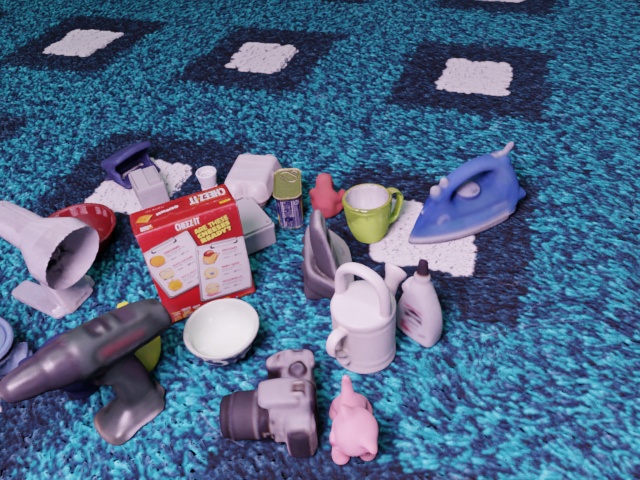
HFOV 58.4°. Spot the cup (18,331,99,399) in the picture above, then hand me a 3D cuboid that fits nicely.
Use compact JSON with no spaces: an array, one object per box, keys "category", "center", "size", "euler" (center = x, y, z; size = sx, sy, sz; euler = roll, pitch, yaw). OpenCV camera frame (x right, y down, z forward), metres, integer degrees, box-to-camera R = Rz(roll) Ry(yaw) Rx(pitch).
[{"category":"cup","center":[-0.392,0.204,0.887],"size":[0.118,0.095,0.091],"euler":[-11,43,-6]}]

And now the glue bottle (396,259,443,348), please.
[{"category":"glue bottle","center":[0.156,0.092,0.894],"size":[0.077,0.173,0.037],"euler":[29,53,32]}]

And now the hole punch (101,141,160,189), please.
[{"category":"hole punch","center":[-0.444,-0.184,1.319],"size":[0.100,0.091,0.109],"euler":[27,52,31]}]

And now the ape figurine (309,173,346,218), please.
[{"category":"ape figurine","center":[0.013,-0.097,1.176],"size":[0.077,0.092,0.076],"euler":[16,47,22]}]

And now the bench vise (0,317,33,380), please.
[{"category":"bench vise","center":[-0.573,0.161,0.860],"size":[0.208,0.220,0.121],"euler":[-27,46,-22]}]

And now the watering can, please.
[{"category":"watering can","center":[0.069,0.103,0.876],"size":[0.100,0.194,0.173],"euler":[9,44,16]}]

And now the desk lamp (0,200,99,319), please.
[{"category":"desk lamp","center":[-0.474,0.035,0.992],"size":[0.202,0.214,0.118],"euler":[16,47,22]}]

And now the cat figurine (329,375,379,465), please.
[{"category":"cat figurine","center":[0.044,0.246,0.779],"size":[0.067,0.118,0.127],"euler":[-6,42,-1]}]

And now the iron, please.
[{"category":"iron","center":[0.278,-0.093,1.108],"size":[0.259,0.142,0.118],"euler":[-25,46,-20]}]

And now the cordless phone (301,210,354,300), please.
[{"category":"cordless phone","center":[0.009,0.004,0.997],"size":[0.094,0.185,0.147],"euler":[-6,42,-1]}]

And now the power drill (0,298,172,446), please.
[{"category":"power drill","center":[-0.301,0.193,0.805],"size":[0.075,0.209,0.230],"euler":[28,52,31]}]

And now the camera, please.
[{"category":"camera","center":[-0.072,0.229,0.822],"size":[0.137,0.101,0.143],"euler":[-5,42,1]}]

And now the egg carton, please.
[{"category":"egg carton","center":[-0.144,-0.129,1.244],"size":[0.107,0.069,0.150],"euler":[4,43,11]}]
